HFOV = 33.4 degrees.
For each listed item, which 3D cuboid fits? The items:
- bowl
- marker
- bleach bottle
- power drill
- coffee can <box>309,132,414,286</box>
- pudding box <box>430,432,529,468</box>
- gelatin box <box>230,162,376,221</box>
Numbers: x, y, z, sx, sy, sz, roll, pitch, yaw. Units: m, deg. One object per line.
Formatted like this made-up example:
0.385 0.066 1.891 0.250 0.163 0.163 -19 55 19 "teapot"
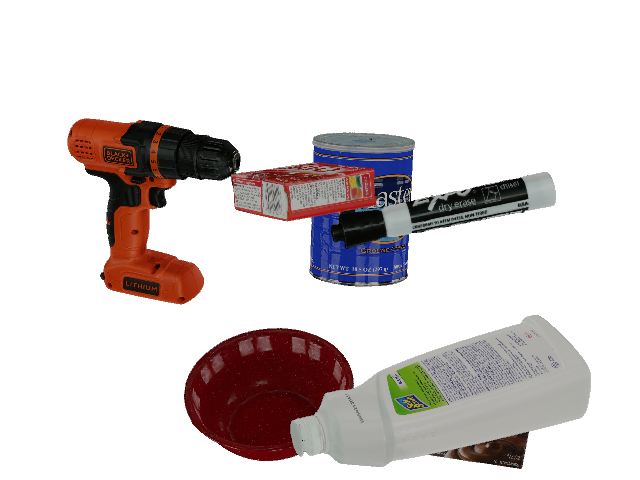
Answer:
-0.047 0.157 1.022 0.162 0.055 0.162 -4 37 3 "bowl"
0.065 -0.016 0.571 0.121 0.020 0.020 -12 1 -3 "marker"
0.094 0.132 0.893 0.250 0.068 0.103 -11 31 -18 "bleach bottle"
-0.163 -0.030 1.085 0.185 0.188 0.057 11 29 21 "power drill"
0.041 -0.034 1.086 0.103 0.140 0.103 2 13 -1 "coffee can"
0.170 0.192 1.155 0.113 0.090 0.039 7 21 3 "pudding box"
-0.013 -0.037 0.770 0.073 0.030 0.089 -10 12 -28 "gelatin box"
